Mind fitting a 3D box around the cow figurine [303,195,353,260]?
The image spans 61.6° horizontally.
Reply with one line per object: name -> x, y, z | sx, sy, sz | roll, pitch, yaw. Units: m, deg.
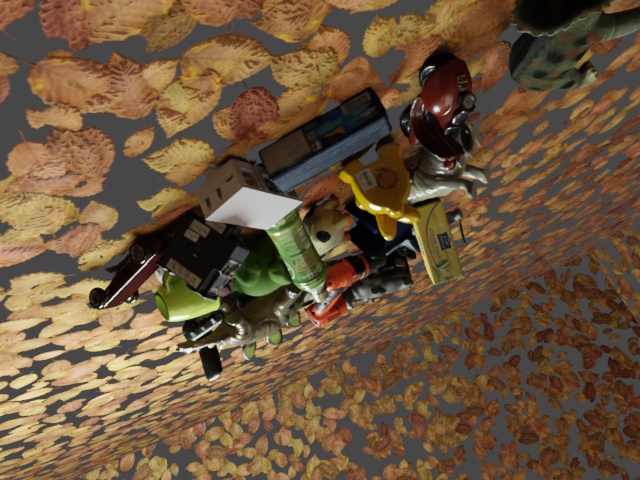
cow figurine -> -0.002, -0.003, 1.136 | 0.127, 0.085, 0.194 | -27, 161, -11

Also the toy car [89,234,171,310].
toy car -> -0.331, 0.058, 0.952 | 0.202, 0.053, 0.089 | -40, 166, 25

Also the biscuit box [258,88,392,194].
biscuit box -> 0.010, -0.152, 0.831 | 0.203, 0.059, 0.062 | -28, 158, 7

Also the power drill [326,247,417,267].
power drill -> 0.146, 0.060, 1.458 | 0.207, 0.086, 0.232 | -38, 148, 20

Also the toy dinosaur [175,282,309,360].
toy dinosaur -> -0.106, 0.151, 1.216 | 0.471, 0.105, 0.198 | -24, 145, -28

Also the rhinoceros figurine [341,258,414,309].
rhinoceros figurine -> 0.131, 0.107, 1.298 | 0.190, 0.073, 0.112 | -17, 163, -5

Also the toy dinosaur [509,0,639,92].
toy dinosaur -> 0.355, -0.297, 0.815 | 0.192, 0.131, 0.404 | -12, 163, -2

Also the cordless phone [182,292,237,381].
cordless phone -> -0.245, 0.221, 1.252 | 0.146, 0.184, 0.088 | -33, 153, 19

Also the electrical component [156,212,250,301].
electrical component -> -0.189, 0.018, 0.900 | 0.134, 0.115, 0.058 | -55, 163, -2

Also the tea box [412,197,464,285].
tea box -> 0.243, -0.002, 1.141 | 0.068, 0.169, 0.098 | -17, -171, 7

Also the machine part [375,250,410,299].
machine part -> 0.150, 0.097, 1.401 | 0.179, 0.056, 0.179 | -9, 144, -7

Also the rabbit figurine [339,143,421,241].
rabbit figurine -> 0.122, -0.089, 1.020 | 0.122, 0.162, 0.173 | -36, 178, -7

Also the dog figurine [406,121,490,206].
dog figurine -> 0.211, -0.150, 1.046 | 0.191, 0.172, 0.121 | -3, -164, 40

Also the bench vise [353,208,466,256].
bench vise -> 0.215, -0.022, 1.259 | 0.241, 0.128, 0.223 | -20, 175, 39

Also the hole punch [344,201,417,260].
hole punch -> 0.122, -0.039, 1.143 | 0.116, 0.142, 0.092 | -32, 136, -20

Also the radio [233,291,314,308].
radio -> -0.114, 0.148, 1.378 | 0.230, 0.073, 0.131 | -20, 159, -18

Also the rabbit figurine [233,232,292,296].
rabbit figurine -> -0.163, 0.034, 1.050 | 0.159, 0.121, 0.170 | -26, 142, 18

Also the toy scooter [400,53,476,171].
toy scooter -> 0.193, -0.189, 0.845 | 0.075, 0.135, 0.183 | -15, 156, -21
